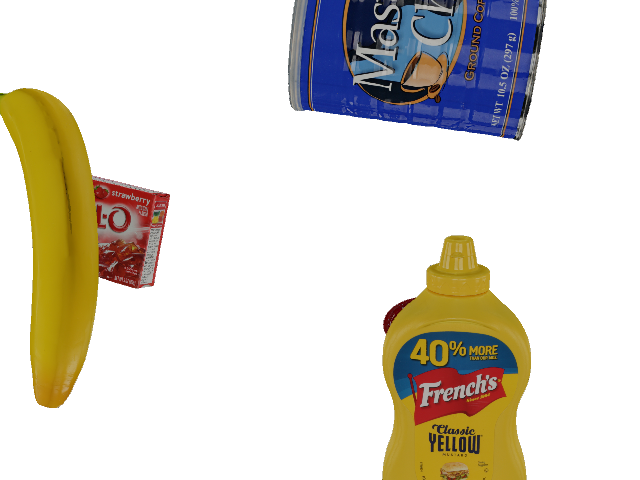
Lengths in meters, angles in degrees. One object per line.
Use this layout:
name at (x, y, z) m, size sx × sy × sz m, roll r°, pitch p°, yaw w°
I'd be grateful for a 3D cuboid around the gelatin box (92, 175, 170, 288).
gelatin box at (-0.165, -0.009, 0.814) m, size 0.089 × 0.073 × 0.030 m, roll 14°, pitch 7°, yaw 19°

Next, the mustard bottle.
mustard bottle at (0.089, 0.091, 0.701) m, size 0.096 × 0.192 × 0.058 m, roll 1°, pitch 13°, yaw 8°

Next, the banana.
banana at (-0.151, -0.009, 0.600) m, size 0.037 × 0.198 × 0.070 m, roll 0°, pitch -22°, yaw -36°

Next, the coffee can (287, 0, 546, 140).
coffee can at (0.058, -0.121, 0.646) m, size 0.140 × 0.103 × 0.102 m, roll 8°, pitch 1°, yaw 6°

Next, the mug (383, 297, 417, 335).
mug at (0.116, 0.110, 1.065) m, size 0.093 × 0.081 × 0.117 m, roll 24°, pitch 41°, yaw 34°
